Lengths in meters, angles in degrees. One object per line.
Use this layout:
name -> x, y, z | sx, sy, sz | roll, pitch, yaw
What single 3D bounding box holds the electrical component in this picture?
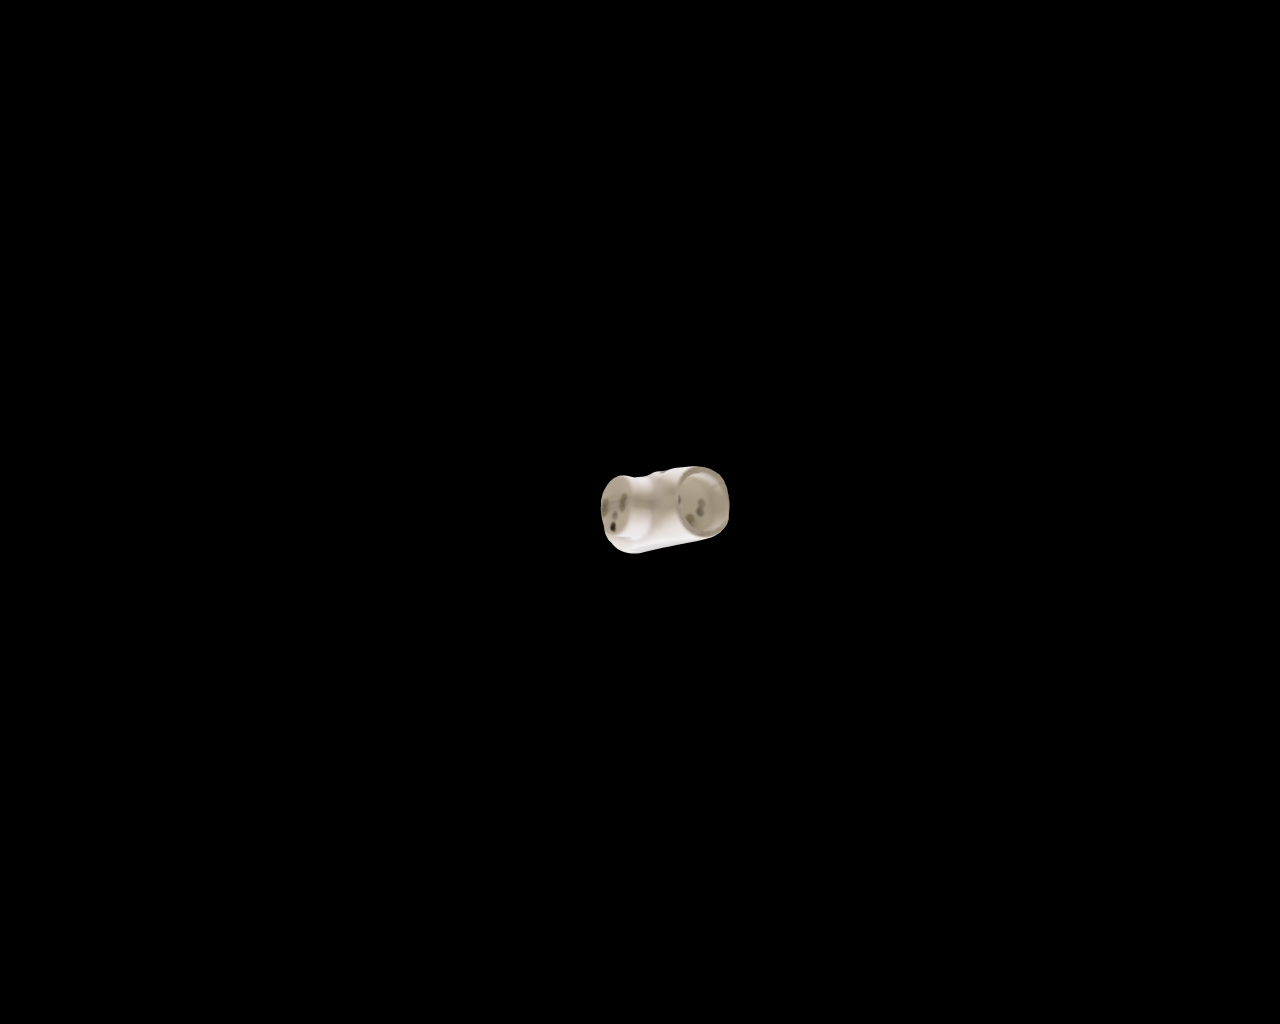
electrical component -> 0.001, -0.003, 0.650 | 0.079, 0.044, 0.077 | 8, -14, -35
